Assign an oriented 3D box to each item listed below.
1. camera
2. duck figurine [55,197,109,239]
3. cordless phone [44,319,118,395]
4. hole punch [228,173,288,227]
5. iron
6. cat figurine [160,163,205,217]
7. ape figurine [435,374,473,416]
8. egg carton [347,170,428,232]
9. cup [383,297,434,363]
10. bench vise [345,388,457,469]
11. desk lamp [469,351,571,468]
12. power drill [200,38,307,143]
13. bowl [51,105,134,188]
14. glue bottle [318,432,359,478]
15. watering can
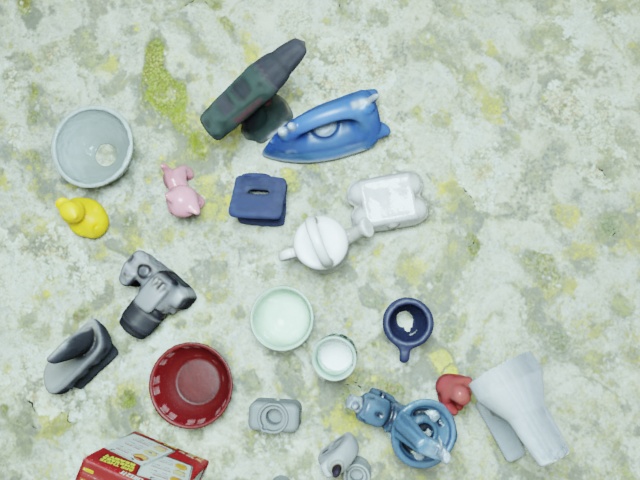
[{"bbox_3d":[-0.336,0.111,1.101,0.143,0.101,0.137,39,88,7],"label":"camera"},{"bbox_3d":[-0.476,-0.049,1.135,0.104,0.086,0.077,37,87,7],"label":"duck figurine"},{"bbox_3d":[-0.471,0.220,1.056,0.094,0.185,0.147,42,88,7],"label":"cordless phone"},{"bbox_3d":[-0.120,-0.082,1.113,0.108,0.091,0.101,3,84,4],"label":"hole punch"},{"bbox_3d":[0.002,-0.218,1.094,0.258,0.141,0.118,-18,83,2],"label":"iron"},{"bbox_3d":[-0.273,-0.092,1.110,0.067,0.118,0.128,-27,83,1],"label":"cat figurine"},{"bbox_3d":[0.251,0.282,1.051,0.078,0.092,0.076,-39,83,-1],"label":"ape figurine"},{"bbox_3d":[0.130,-0.072,1.107,0.150,0.069,0.107,-11,83,2],"label":"egg carton"},{"bbox_3d":[0.160,0.167,1.067,0.091,0.095,0.118,5,84,4],"label":"cup"},{"bbox_3d":[0.144,0.335,0.987,0.207,0.220,0.121,4,84,4],"label":"bench vise"},{"bbox_3d":[0.342,0.291,0.983,0.118,0.213,0.203,-29,83,1],"label":"desk lamp"},{"bbox_3d":[-0.111,-0.263,1.072,0.229,0.208,0.075,-39,83,-1],"label":"power drill"},{"bbox_3d":[-0.444,-0.181,1.152,0.167,0.075,0.167,0,84,4],"label":"bowl"},{"bbox_3d":[0.031,0.390,1.012,0.078,0.173,0.037,-34,83,0],"label":"glue bottle"},{"bbox_3d":[0.009,0.002,1.044,0.173,0.194,0.101,-40,83,-1],"label":"watering can"}]
